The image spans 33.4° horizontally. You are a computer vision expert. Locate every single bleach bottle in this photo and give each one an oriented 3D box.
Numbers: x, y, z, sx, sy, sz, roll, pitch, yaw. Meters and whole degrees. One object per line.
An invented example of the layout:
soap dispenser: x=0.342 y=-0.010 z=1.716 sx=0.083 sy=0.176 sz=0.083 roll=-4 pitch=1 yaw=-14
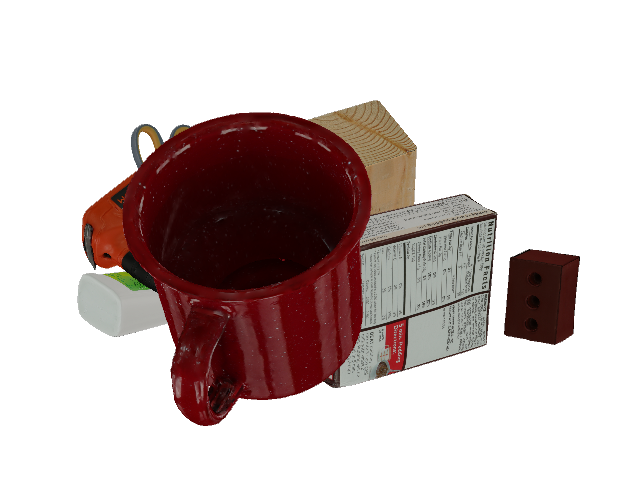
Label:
bleach bottle: x=-0.196 y=0.068 z=1.451 sx=0.250 sy=0.068 sz=0.103 roll=-11 pitch=26 yaw=-44

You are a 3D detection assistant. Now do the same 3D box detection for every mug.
mug: x=-0.028 y=0.019 z=0.417 sx=0.093 sy=0.117 sz=0.081 roll=10 pitch=-38 yaw=13

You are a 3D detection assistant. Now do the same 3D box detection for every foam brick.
foam brick: x=0.207 y=0.052 z=0.998 sx=0.053 sy=0.078 sz=0.051 roll=9 pitch=15 yaw=31

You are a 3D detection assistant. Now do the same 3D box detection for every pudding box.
pudding box: x=0.046 y=0.028 z=0.618 sx=0.113 sy=0.090 sz=0.039 roll=-14 pitch=27 yaw=-28

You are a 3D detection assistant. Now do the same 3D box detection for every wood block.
wood block: x=0.039 y=-0.031 z=1.117 sx=0.090 sy=0.206 sz=0.091 roll=-19 pitch=47 yaw=-16

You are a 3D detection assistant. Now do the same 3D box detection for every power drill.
power drill: x=-0.074 y=0.006 z=0.822 sx=0.188 sy=0.057 sz=0.184 roll=31 pitch=52 yaw=24

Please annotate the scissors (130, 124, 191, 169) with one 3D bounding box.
scissors: x=-0.141 y=-0.041 z=1.172 sx=0.016 sy=0.202 sz=0.096 roll=-15 pitch=16 yaw=49
